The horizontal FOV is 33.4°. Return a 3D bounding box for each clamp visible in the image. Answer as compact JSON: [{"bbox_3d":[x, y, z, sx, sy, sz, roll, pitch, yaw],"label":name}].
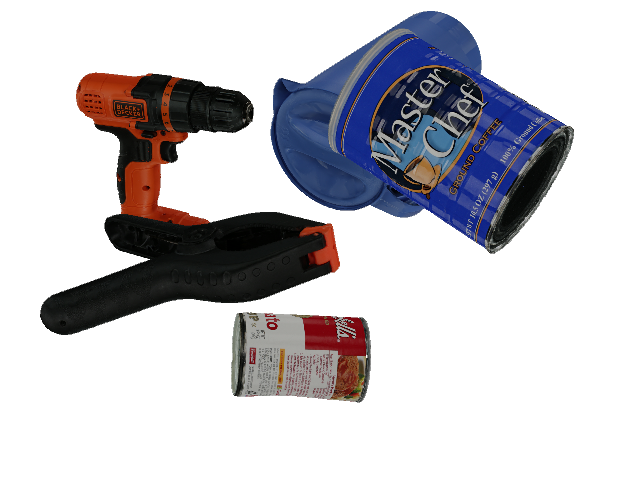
[{"bbox_3d":[-0.078,0.017,0.627,0.172,0.039,0.120,-4,34,23],"label":"clamp"}]

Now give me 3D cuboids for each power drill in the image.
[{"bbox_3d":[-0.149,-0.075,1.068,0.185,0.188,0.057,10,31,20],"label":"power drill"}]

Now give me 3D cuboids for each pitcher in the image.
[{"bbox_3d":[0.075,-0.136,1.097,0.145,0.149,0.242,9,36,35],"label":"pitcher"}]

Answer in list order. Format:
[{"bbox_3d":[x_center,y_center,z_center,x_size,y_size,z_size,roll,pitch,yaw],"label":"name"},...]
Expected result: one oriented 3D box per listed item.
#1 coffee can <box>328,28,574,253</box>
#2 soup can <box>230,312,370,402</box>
[{"bbox_3d":[0.091,-0.071,0.753,0.140,0.103,0.102,35,13,19],"label":"coffee can"},{"bbox_3d":[-0.017,0.093,0.846,0.102,0.068,0.068,3,-1,-10],"label":"soup can"}]
